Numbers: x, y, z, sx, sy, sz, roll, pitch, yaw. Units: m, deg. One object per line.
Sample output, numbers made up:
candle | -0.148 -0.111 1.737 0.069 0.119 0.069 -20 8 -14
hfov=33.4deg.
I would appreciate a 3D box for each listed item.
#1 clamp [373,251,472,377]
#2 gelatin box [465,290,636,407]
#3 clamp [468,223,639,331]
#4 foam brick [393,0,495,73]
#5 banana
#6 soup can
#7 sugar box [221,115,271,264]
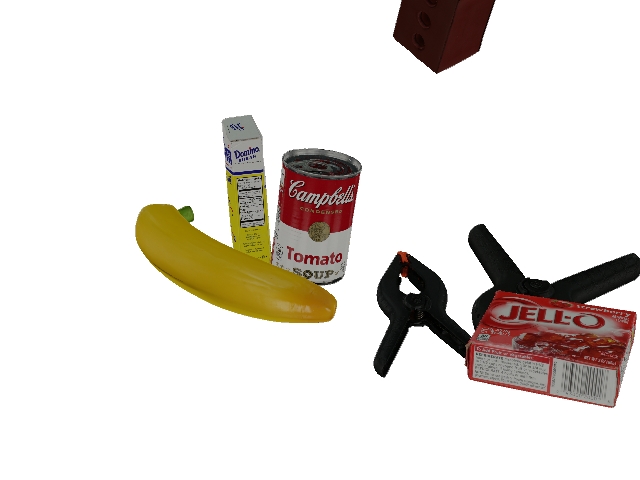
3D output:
clamp | 0.117 0.082 1.179 0.120 0.171 0.039 5 -43 -5
gelatin box | 0.139 0.062 0.643 0.089 0.030 0.073 9 26 21
clamp | 0.183 0.049 0.959 0.165 0.036 0.209 15 35 25
foam brick | 0.096 -0.178 0.815 0.051 0.053 0.078 -33 -26 -28
banana | -0.070 0.010 0.687 0.069 0.037 0.198 -16 29 -30
soup can | -0.005 -0.021 0.919 0.068 0.102 0.068 7 23 -3
sugar box | -0.092 -0.057 1.318 0.048 0.176 0.093 -10 25 -8
